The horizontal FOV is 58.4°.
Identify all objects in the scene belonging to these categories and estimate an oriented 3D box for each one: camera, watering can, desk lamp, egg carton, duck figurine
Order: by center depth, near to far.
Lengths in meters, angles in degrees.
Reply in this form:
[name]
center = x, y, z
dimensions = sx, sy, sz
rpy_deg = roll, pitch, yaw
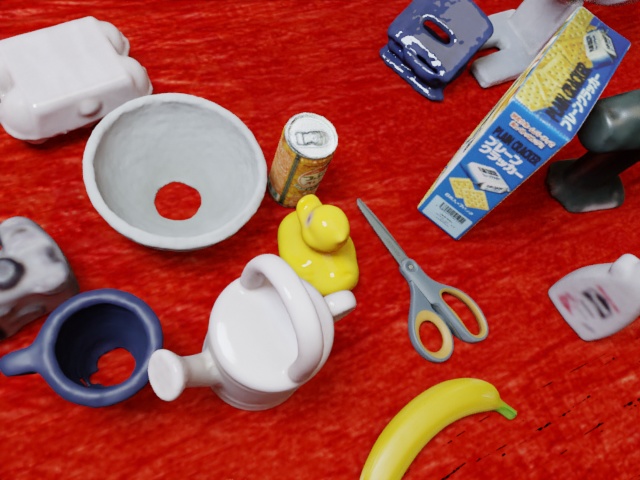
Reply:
[watering can]
center = -0.046, 0.080, 0.461
dimensions = 0.101, 0.194, 0.173
rpy_deg = 42, 63, 6
[camera]
center = -0.298, 0.014, 0.474
dimensions = 0.143, 0.100, 0.136
rpy_deg = -29, 77, -24
[duck figurine]
center = 0.005, 0.002, 0.570
dimensions = 0.078, 0.086, 0.104
rpy_deg = -28, 76, -24
[egg carton]
center = -0.254, -0.160, 0.580
dimensions = 0.150, 0.069, 0.107
rpy_deg = -29, 77, -24
[desk lamp]
center = 0.305, -0.312, 0.717
dimensions = 0.204, 0.213, 0.118
rpy_deg = -24, 75, -23

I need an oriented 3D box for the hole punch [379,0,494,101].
[hole punch]
center = 0.145, -0.249, 0.715
dimensions = 0.108, 0.091, 0.101
rpy_deg = 42, 63, 6

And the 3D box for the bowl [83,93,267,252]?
[bowl]
center = -0.140, -0.055, 0.562
dimensions = 0.168, 0.074, 0.167
rpy_deg = 6, 66, -13

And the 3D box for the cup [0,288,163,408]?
[cup]
center = -0.189, 0.099, 0.470
dimensions = 0.118, 0.095, 0.091
rpy_deg = -10, 70, -19

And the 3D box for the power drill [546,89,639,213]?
[power drill]
center = 0.370, -0.111, 0.650
dimensions = 0.230, 0.208, 0.075
rpy_deg = -8, 69, -18

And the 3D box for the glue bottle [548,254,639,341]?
[glue bottle]
center = 0.310, 0.049, 0.583
dimensions = 0.037, 0.173, 0.078
rpy_deg = -33, 78, -25
